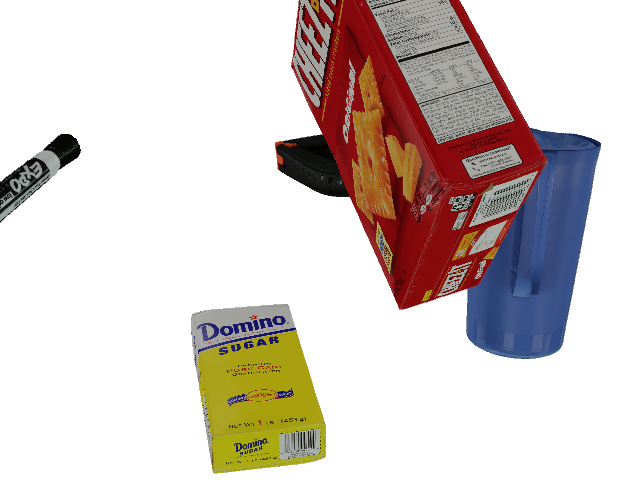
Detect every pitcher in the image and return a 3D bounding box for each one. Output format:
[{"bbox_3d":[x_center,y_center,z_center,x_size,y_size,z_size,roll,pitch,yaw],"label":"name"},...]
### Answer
[{"bbox_3d":[0.222,0.003,1.156,0.148,0.243,0.145,-8,19,-36],"label":"pitcher"}]

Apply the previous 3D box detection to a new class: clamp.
[{"bbox_3d":[0.063,-0.070,0.946,0.210,0.036,0.164,11,35,25],"label":"clamp"}]

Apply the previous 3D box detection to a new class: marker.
[{"bbox_3d":[-0.183,-0.035,0.655,0.020,0.020,0.121,0,30,22],"label":"marker"}]

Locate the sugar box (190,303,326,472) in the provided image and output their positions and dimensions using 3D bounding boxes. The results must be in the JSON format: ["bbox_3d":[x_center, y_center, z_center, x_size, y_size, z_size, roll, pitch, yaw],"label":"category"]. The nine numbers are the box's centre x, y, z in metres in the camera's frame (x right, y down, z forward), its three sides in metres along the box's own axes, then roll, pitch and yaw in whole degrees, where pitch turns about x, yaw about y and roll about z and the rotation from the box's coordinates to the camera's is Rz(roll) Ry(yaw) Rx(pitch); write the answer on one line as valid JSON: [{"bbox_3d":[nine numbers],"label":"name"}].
[{"bbox_3d":[-0.057,0.120,0.912,0.093,0.048,0.176,-4,33,-11],"label":"sugar box"}]

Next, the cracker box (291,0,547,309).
[{"bbox_3d":[0.050,-0.086,0.693,0.072,0.214,0.164,-17,-24,-15],"label":"cracker box"}]
